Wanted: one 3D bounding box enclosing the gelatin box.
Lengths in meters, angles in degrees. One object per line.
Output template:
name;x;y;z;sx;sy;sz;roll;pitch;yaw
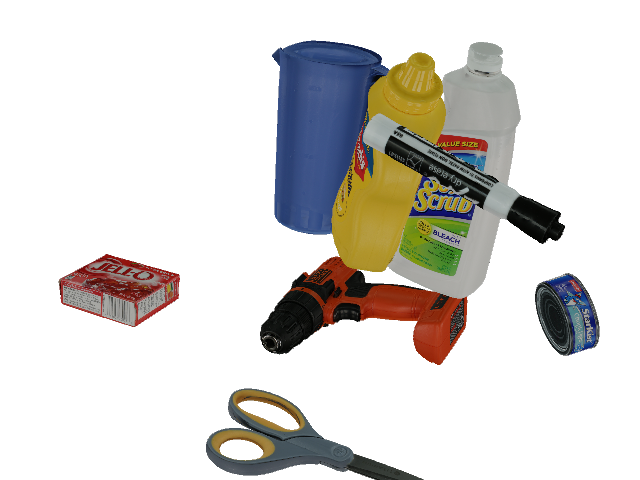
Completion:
gelatin box;-0.190;0.045;1.011;0.089;0.030;0.073;15;25;23

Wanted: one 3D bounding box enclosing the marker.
marker;0.077;-0.033;0.574;0.121;0.020;0.020;32;12;21

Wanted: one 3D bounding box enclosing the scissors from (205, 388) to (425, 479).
scissors;-0.003;0.172;0.814;0.202;0.016;0.096;26;39;31

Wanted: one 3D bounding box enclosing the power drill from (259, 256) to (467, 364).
power drill;0.049;0.078;1.123;0.188;0.057;0.184;10;28;23

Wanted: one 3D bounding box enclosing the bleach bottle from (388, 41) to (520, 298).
bleach bottle;0.128;-0.069;1.009;0.103;0.251;0.068;25;40;25

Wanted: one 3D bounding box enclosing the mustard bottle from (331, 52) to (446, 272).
mustard bottle;0.053;-0.066;0.804;0.058;0.096;0.192;10;-38;-6

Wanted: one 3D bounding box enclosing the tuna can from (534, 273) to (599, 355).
tuna can;0.267;0.081;1.161;0.033;0.086;0.086;-17;3;-10

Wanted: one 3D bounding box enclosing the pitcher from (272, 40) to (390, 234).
pitcher;0.011;-0.133;1.405;0.144;0.243;0.149;-2;24;-19
